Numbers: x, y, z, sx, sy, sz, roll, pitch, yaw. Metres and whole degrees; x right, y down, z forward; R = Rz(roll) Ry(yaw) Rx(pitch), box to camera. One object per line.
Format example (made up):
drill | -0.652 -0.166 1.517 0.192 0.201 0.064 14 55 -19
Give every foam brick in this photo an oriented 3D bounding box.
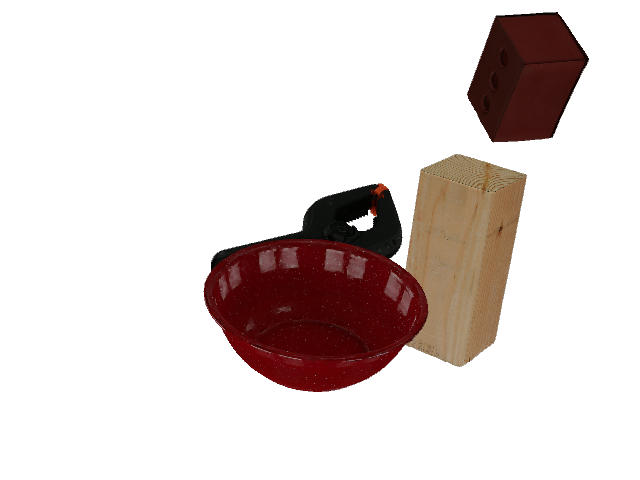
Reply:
foam brick | 0.145 -0.115 0.755 0.051 0.053 0.078 -8 -38 -18

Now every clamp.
clamp | 0.024 0.010 0.970 0.165 0.036 0.209 26 38 21

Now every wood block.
wood block | 0.154 0.021 1.184 0.090 0.206 0.090 20 26 29

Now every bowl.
bowl | -0.005 0.061 0.777 0.162 0.055 0.162 4 29 -2
